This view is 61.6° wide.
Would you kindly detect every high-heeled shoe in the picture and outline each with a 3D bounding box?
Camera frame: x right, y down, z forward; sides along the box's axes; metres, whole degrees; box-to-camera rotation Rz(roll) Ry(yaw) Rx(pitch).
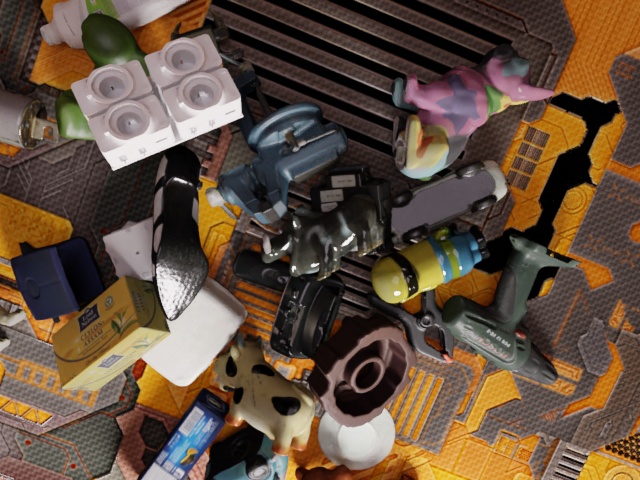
[{"bbox_3d":[-0.224,-0.015,0.809,0.086,0.145,0.248,7,106,-37],"label":"high-heeled shoe"}]

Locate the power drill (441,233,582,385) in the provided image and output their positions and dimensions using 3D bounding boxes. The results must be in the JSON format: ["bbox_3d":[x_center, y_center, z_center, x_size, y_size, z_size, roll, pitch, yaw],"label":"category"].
[{"bbox_3d":[0.319,0.105,0.843,0.232,0.086,0.207,24,103,-14],"label":"power drill"}]

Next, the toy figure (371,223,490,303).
[{"bbox_3d":[0.161,0.033,0.799,0.180,0.089,0.082,-21,74,2],"label":"toy figure"}]

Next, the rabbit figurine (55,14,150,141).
[{"bbox_3d":[-0.294,-0.228,0.766,0.159,0.121,0.170,6,108,-10],"label":"rabbit figurine"}]

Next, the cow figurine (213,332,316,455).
[{"bbox_3d":[-0.090,0.223,0.817,0.195,0.085,0.127,19,86,36],"label":"cow figurine"}]

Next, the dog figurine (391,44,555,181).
[{"bbox_3d":[0.222,-0.186,0.792,0.219,0.108,0.191,-3,96,-3],"label":"dog figurine"}]

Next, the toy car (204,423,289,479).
[{"bbox_3d":[-0.106,0.362,0.859,0.162,0.109,0.102,-36,114,12],"label":"toy car"}]

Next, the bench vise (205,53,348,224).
[{"bbox_3d":[-0.086,-0.151,0.792,0.224,0.128,0.240,-28,76,12],"label":"bench vise"}]

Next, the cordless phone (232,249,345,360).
[{"bbox_3d":[-0.064,0.100,0.848,0.184,0.089,0.146,20,98,9],"label":"cordless phone"}]

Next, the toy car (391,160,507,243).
[{"bbox_3d":[0.187,-0.059,0.830,0.202,0.056,0.073,-23,91,6],"label":"toy car"}]

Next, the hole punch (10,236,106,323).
[{"bbox_3d":[-0.414,0.063,0.828,0.116,0.092,0.142,-18,101,6],"label":"hole punch"}]

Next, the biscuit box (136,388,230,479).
[{"bbox_3d":[-0.227,0.342,0.873,0.059,0.063,0.202,36,95,-4],"label":"biscuit box"}]

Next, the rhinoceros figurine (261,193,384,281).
[{"bbox_3d":[-0.002,-0.002,0.771,0.190,0.073,0.112,-24,93,27],"label":"rhinoceros figurine"}]

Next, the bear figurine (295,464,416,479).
[{"bbox_3d":[0.061,0.409,0.859,0.196,0.120,0.132,38,92,1],"label":"bear figurine"}]

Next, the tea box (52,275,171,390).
[{"bbox_3d":[-0.318,0.143,0.813,0.169,0.068,0.098,-39,59,14],"label":"tea box"}]

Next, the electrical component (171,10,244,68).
[{"bbox_3d":[-0.176,-0.294,0.808,0.102,0.045,0.078,-23,125,5],"label":"electrical component"}]

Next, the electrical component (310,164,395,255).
[{"bbox_3d":[0.049,-0.046,0.810,0.115,0.058,0.134,0,101,23],"label":"electrical component"}]

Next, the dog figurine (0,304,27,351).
[{"bbox_3d":[-0.586,0.106,0.836,0.191,0.121,0.172,41,92,9],"label":"dog figurine"}]

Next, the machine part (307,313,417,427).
[{"bbox_3d":[0.064,0.197,0.821,0.179,0.056,0.179,-14,118,-28],"label":"machine part"}]

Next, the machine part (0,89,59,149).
[{"bbox_3d":[-0.507,-0.195,0.799,0.243,0.079,0.079,16,97,-1],"label":"machine part"}]
